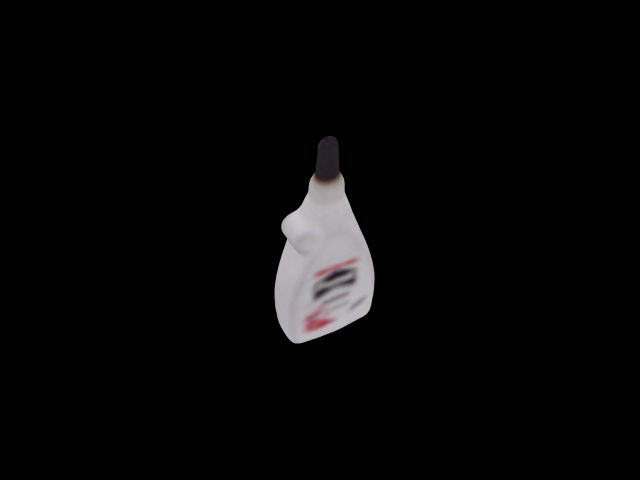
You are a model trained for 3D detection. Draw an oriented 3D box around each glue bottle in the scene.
[{"bbox_3d":[0.004,0.001,0.400,0.078,0.173,0.037,-24,50,-21],"label":"glue bottle"}]
